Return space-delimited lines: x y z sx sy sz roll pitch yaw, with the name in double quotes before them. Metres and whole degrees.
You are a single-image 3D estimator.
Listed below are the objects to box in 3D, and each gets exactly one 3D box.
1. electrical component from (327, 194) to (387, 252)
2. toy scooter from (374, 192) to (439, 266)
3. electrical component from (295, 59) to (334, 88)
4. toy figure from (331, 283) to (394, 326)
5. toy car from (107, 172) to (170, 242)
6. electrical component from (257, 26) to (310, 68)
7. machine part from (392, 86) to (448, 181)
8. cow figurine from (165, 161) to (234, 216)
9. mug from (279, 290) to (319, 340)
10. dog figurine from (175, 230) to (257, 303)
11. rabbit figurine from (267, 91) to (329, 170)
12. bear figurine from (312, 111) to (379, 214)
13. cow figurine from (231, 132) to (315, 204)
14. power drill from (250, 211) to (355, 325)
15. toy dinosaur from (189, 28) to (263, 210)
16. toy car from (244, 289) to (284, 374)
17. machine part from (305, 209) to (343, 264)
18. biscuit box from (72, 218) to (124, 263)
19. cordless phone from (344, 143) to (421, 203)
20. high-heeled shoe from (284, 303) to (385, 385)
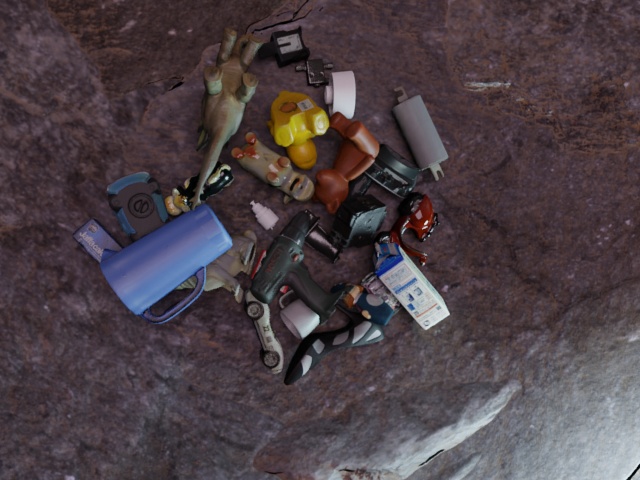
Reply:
"electrical component" 0.092 -0.041 1.232 0.134 0.114 0.058 -18 49 -39
"toy scooter" 0.226 -0.016 1.292 0.135 0.075 0.184 38 85 -9
"electrical component" -0.011 -0.396 1.279 0.094 0.021 0.063 -7 90 -12
"toy figure" 0.096 0.140 1.241 0.155 0.064 0.057 30 100 17
"toy car" -0.380 -0.061 1.151 0.109 0.103 0.161 -27 99 -15
"electrical component" -0.089 -0.443 1.251 0.119 0.048 0.074 -22 93 -11
"machine part" 0.242 -0.259 1.301 0.079 0.079 0.243 -26 93 -11
"cow figurine" -0.267 -0.109 1.180 0.167 0.098 0.068 -38 103 -10
"mug" -0.035 0.158 1.237 0.107 0.080 0.110 -35 62 -19
"dog figurine" -0.248 0.040 1.183 0.191 0.121 0.172 16 61 3
"rabbit figurine" -0.059 -0.236 1.208 0.122 0.163 0.173 -32 138 -12
"bear figurine" 0.038 -0.168 1.210 0.196 0.120 0.131 -49 130 5
"cow figurine" -0.099 -0.150 1.215 0.195 0.127 0.085 34 85 5
"power drill" -0.027 0.070 1.183 0.207 0.086 0.232 39 67 -1
"toy dinosaur" -0.201 -0.280 1.127 0.105 0.198 0.471 18 53 -11
"toy car" -0.125 0.205 1.211 0.056 0.073 0.201 -19 92 -11
"machine part" -0.003 -0.004 1.263 0.139 0.039 0.084 44 76 -6
"biscuit box" -0.437 0.044 1.157 0.059 0.063 0.202 -45 98 -11
"cordless phone" 0.139 -0.126 1.285 0.146 0.089 0.184 34 93 -10
"high-heeled shoe" 0.036 0.261 1.238 0.145 0.086 0.249 40 76 -7
